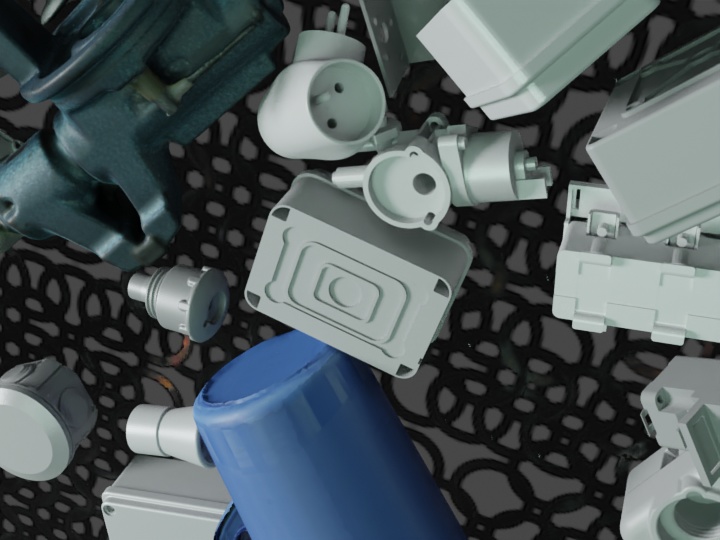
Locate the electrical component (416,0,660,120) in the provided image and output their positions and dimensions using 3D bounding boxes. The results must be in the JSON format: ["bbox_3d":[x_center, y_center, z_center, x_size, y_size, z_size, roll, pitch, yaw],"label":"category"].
[{"bbox_3d":[0.077,-0.114,0.487,0.078,0.113,0.057,-41,97,1],"label":"electrical component"}]

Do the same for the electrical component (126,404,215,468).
[{"bbox_3d":[-0.128,0.112,0.745,0.065,0.044,0.044,1,119,25],"label":"electrical component"}]

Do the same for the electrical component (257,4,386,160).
[{"bbox_3d":[-0.018,-0.101,0.570,0.043,0.077,0.079,13,85,-23],"label":"electrical component"}]

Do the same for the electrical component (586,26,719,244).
[{"bbox_3d":[0.168,-0.074,0.487,0.109,0.108,0.056,-27,104,31],"label":"electrical component"}]

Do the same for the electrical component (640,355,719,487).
[{"bbox_3d":[0.192,0.074,0.585,0.064,0.081,0.042,-1,121,54],"label":"electrical component"}]

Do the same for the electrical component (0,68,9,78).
[{"bbox_3d":[-0.280,-0.115,0.605,0.089,0.150,0.061,10,120,15],"label":"electrical component"}]

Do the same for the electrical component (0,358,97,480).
[{"bbox_3d":[-0.235,0.107,0.775,0.080,0.051,0.080,9,121,16],"label":"electrical component"}]

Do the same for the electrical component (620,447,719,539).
[{"bbox_3d":[0.199,0.132,0.622,0.054,0.059,0.095,39,124,-4],"label":"electrical component"}]

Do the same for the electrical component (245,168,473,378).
[{"bbox_3d":[0.000,0.000,0.623,0.113,0.057,0.078,25,124,5],"label":"electrical component"}]

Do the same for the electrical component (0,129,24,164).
[{"bbox_3d":[-0.273,-0.071,0.681,0.096,0.061,0.061,36,124,-2],"label":"electrical component"}]

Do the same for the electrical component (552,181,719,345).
[{"bbox_3d":[0.165,0.003,0.559,0.121,0.063,0.078,8,121,16],"label":"electrical component"}]

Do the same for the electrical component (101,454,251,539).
[{"bbox_3d":[-0.120,0.197,0.780,0.109,0.056,0.108,4,119,18],"label":"electrical component"}]

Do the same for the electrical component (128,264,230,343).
[{"bbox_3d":[-0.118,0.017,0.685,0.062,0.048,0.048,14,122,21],"label":"electrical component"}]
